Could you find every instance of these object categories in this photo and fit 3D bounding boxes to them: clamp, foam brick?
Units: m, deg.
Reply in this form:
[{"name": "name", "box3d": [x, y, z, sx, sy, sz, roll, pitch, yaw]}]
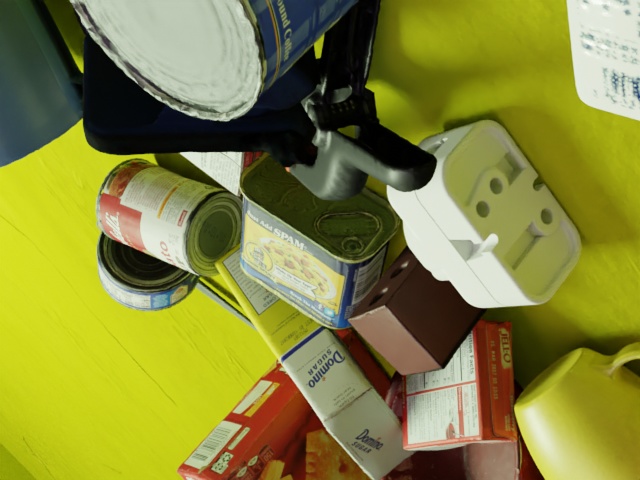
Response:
[{"name": "clamp", "box3d": [0.011, -0.077, 0.566, 0.172, 0.039, 0.120, 167, 98, -70]}, {"name": "foam brick", "box3d": [0.064, 0.035, 0.635, 0.051, 0.078, 0.053, 45, 154, -9]}]

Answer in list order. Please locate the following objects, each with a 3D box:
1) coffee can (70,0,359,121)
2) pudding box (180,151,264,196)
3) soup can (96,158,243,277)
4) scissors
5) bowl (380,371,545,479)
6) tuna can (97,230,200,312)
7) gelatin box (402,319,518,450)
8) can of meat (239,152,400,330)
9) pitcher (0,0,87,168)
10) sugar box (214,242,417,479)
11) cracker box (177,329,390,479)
[{"name": "coffee can", "box3d": [-0.022, -0.131, 0.431, 0.103, 0.140, 0.103, 30, 149, 20]}, {"name": "pudding box", "box3d": [-0.081, -0.091, 0.692, 0.113, 0.039, 0.090, 35, 154, 10]}, {"name": "soup can", "box3d": [-0.111, -0.018, 0.808, 0.102, 0.068, 0.068, 20, 146, 37]}, {"name": "scissors", "box3d": [-0.126, 0.016, 0.938, 0.202, 0.016, 0.096, 28, 150, 27]}, {"name": "bowl", "box3d": [0.103, 0.146, 0.718, 0.055, 0.162, 0.162, 6, 170, -29]}, {"name": "tuna can", "box3d": [-0.139, 0.013, 0.873, 0.086, 0.086, 0.034, 36, 151, 13]}, {"name": "gelatin box", "box3d": [0.086, 0.092, 0.668, 0.030, 0.073, 0.089, 7, 163, -27]}, {"name": "can of meat", "box3d": [-0.004, 0.001, 0.690, 0.102, 0.057, 0.084, 33, 145, 19]}, {"name": "pitcher", "box3d": [-0.246, -0.172, 0.698, 0.145, 0.149, 0.243, 20, 138, 50]}, {"name": "sugar box", "box3d": [-0.005, 0.079, 0.750, 0.176, 0.048, 0.093, 54, 180, 44]}, {"name": "cracker box", "box3d": [0.016, 0.200, 0.851, 0.213, 0.164, 0.072, 53, 154, -21]}]
